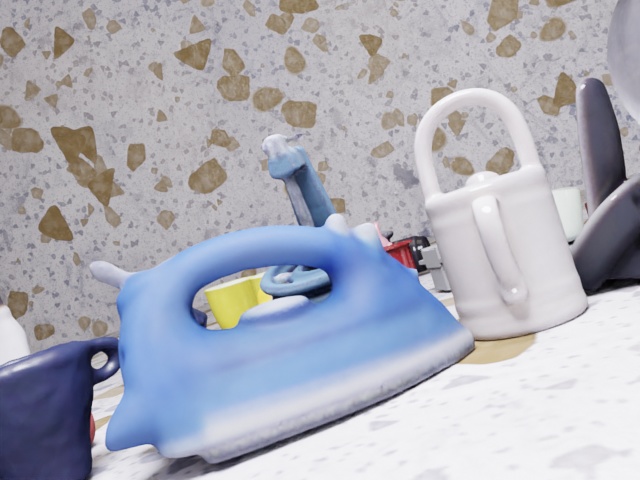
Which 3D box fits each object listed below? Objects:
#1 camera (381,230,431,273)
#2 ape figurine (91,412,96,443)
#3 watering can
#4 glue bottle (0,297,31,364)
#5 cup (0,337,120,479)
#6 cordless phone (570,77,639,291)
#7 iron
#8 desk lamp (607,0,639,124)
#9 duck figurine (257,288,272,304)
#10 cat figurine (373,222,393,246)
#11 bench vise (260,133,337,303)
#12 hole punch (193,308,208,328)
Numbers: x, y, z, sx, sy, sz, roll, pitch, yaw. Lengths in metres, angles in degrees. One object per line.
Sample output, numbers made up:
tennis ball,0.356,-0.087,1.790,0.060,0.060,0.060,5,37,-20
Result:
camera,0.131,0.031,1.060,0.136,0.101,0.143,-17,0,23
ape figurine,-0.235,0.142,0.479,0.076,0.092,0.078,-17,0,-9
watering can,0.137,-0.026,0.474,0.101,0.194,0.173,-17,0,-4
glue bottle,-0.325,0.128,0.607,0.037,0.173,0.078,-17,0,-25
cup,-0.184,0.124,0.400,0.091,0.095,0.118,-17,-1,43
cordless phone,0.250,-0.056,0.517,0.094,0.185,0.148,-17,0,34
iron,-0.024,0.050,0.401,0.259,0.141,0.118,-17,0,-15
desk lamp,0.276,-0.080,0.333,0.204,0.213,0.117,-17,0,-39
duck figurine,-0.045,0.088,0.638,0.104,0.086,0.078,-17,-1,40
cat figurine,0.091,0.032,0.840,0.067,0.118,0.127,-17,0,-11
bench vise,-0.006,0.006,0.590,0.121,0.220,0.207,-17,0,0
hole punch,-0.271,0.160,1.064,0.108,0.091,0.101,-17,0,14
